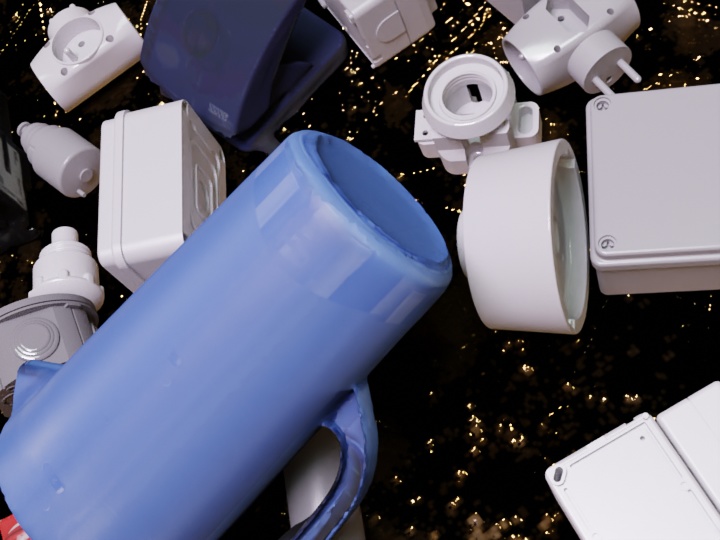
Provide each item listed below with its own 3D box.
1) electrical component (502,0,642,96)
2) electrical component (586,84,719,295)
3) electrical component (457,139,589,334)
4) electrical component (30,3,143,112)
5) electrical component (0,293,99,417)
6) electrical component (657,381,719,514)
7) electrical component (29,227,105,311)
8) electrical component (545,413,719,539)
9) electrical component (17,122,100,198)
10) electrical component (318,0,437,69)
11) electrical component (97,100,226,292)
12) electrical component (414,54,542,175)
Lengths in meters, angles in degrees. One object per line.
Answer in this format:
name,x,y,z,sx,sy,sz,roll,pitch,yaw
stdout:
electrical component,0.143,-0.138,0.676,0.077,0.043,0.079,-35,61,-1
electrical component,0.187,-0.046,0.613,0.109,0.056,0.108,-3,65,16
electrical component,0.089,-0.017,0.603,0.060,0.108,0.108,-4,65,22
electrical component,-0.207,-0.168,0.798,0.077,0.044,0.079,-36,61,-1
electrical component,-0.199,0.053,0.674,0.080,0.080,0.051,-27,66,4
electrical component,0.206,0.096,0.546,0.076,0.047,0.083,-31,61,1
electrical component,-0.196,0.000,0.718,0.048,0.048,0.062,-18,55,8
electrical component,0.145,0.132,0.540,0.062,0.061,0.096,-31,61,2
electrical component,-0.216,-0.083,0.764,0.078,0.040,0.040,34,79,28
electrical component,0.004,-0.199,0.737,0.061,0.061,0.096,-35,61,-1
electrical component,-0.126,-0.043,0.695,0.057,0.078,0.113,-11,63,12
electrical component,0.071,-0.097,0.672,0.078,0.057,0.058,-2,65,16
